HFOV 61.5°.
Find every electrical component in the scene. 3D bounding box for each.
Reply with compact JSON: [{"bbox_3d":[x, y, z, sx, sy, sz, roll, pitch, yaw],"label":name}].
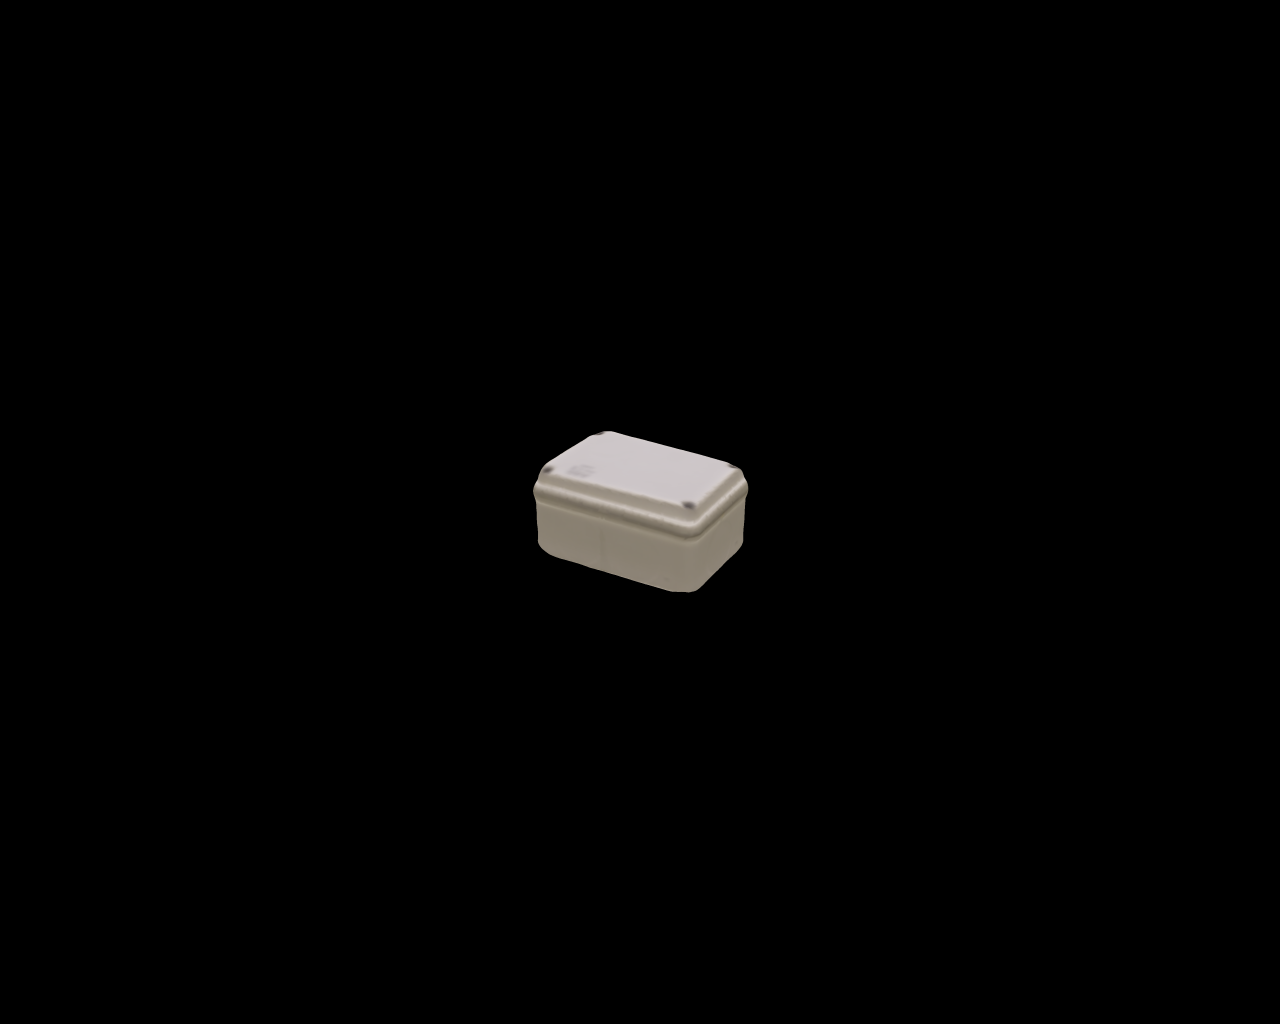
[{"bbox_3d":[0.001,-0.003,0.650,0.113,0.057,0.078,16,32,27],"label":"electrical component"}]
